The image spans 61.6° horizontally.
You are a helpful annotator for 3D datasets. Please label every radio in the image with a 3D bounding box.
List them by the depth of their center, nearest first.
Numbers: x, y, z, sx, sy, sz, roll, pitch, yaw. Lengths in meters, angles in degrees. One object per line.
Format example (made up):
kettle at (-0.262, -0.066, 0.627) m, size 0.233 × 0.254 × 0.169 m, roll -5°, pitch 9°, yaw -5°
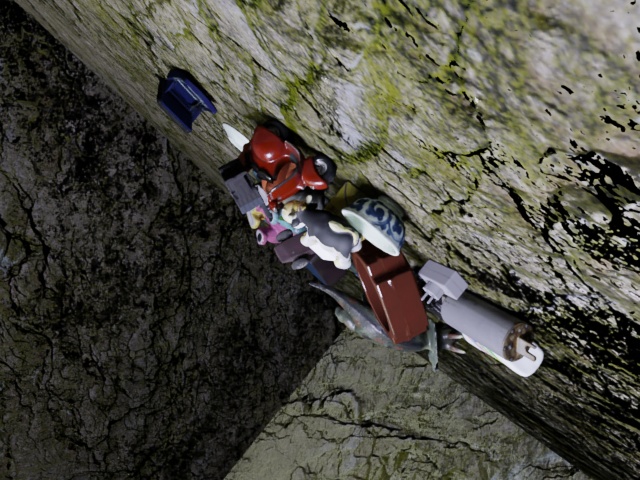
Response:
radio at (-0.024, 0.033, 1.479) m, size 0.131 × 0.073 × 0.230 m, roll 54°, pitch 172°, yaw -34°

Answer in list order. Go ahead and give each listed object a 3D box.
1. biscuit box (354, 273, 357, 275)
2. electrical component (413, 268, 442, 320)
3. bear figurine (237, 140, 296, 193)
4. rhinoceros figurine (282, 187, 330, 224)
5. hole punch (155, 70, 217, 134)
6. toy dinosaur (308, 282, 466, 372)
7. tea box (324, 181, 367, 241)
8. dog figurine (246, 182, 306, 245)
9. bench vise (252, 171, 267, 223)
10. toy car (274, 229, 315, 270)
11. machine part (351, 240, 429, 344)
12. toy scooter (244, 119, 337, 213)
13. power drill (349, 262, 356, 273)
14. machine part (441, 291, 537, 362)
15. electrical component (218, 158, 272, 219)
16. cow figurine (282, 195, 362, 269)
biscuit box at (0.161, 0.099, 1.509) m, size 0.063 × 0.059 × 0.203 m, roll 41°, pitch 174°, yaw -11°
electrical component at (0.247, 0.119, 1.192) m, size 0.134 × 0.058 × 0.115 m, roll 39°, pitch 171°, yaw 6°
bear figurine at (-0.107, -0.139, 1.122) m, size 0.120 × 0.132 × 0.195 m, roll 21°, pitch 165°, yaw 4°
rhinoceros figurine at (-0.033, -0.088, 1.136) m, size 0.073 × 0.112 × 0.190 m, roll 57°, pitch 179°, yaw -9°
hole punch at (-0.298, -0.323, 1.209) m, size 0.142 × 0.092 × 0.116 m, roll 42°, pitch -157°, yaw -42°
toy dinosaur at (0.167, 0.206, 1.287) m, size 0.405 × 0.131 × 0.192 m, roll 19°, pitch -177°, yaw -22°
tea box at (0.060, -0.047, 1.057) m, size 0.098 × 0.068 × 0.169 m, roll 40°, pitch 172°, yaw -2°
dog figurine at (-0.051, -0.049, 1.278) m, size 0.219 × 0.108 × 0.192 m, roll 6°, pitch -138°, yaw -34°
bench vise at (-0.135, -0.124, 1.426) m, size 0.223 × 0.129 × 0.241 m, roll 45°, pitch 168°, yaw -20°
toy car at (-0.002, -0.004, 1.162) m, size 0.089 × 0.202 × 0.053 m, roll 59°, pitch 161°, yaw 17°
machine part at (0.146, 0.098, 1.134) m, size 0.201 × 0.087 × 0.201 m, roll -125°, pitch 15°, yaw -69°
toy scooter at (-0.073, -0.127, 0.971) m, size 0.184 × 0.135 × 0.075 m, roll 38°, pitch 175°, yaw 20°
power drill at (0.067, 0.021, 1.441) m, size 0.231 × 0.086 × 0.207 m, roll 44°, pitch 168°, yaw -28°
machine part at (0.307, 0.154, 1.000) m, size 0.079 × 0.079 × 0.243 m, roll 44°, pitch 175°, yaw -31°
electrical component at (-0.135, -0.084, 0.984) m, size 0.075 × 0.048 × 0.119 m, roll 56°, pitch 172°, yaw 52°
cow figurine at (-0.002, -0.026, 0.963) m, size 0.167 × 0.068 × 0.098 m, roll 34°, pitch 163°, yaw 14°
